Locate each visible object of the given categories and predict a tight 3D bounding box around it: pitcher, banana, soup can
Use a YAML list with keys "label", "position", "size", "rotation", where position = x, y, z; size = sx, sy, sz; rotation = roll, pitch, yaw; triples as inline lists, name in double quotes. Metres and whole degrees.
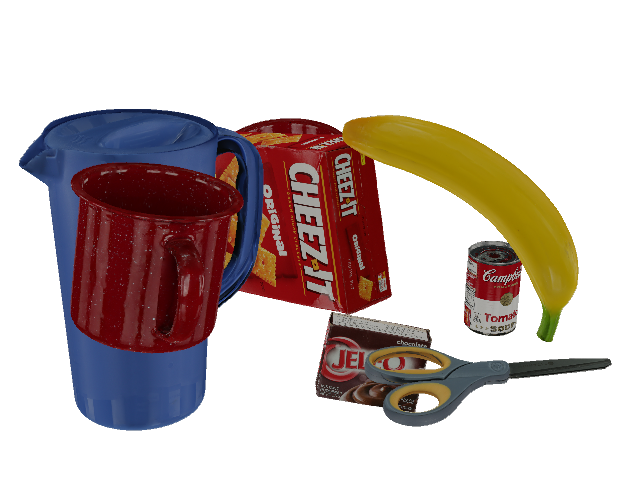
- label: "pitcher"
  position: [-0.137, 0.021, 0.852]
  size: [0.149, 0.243, 0.144]
  rotation: [9, 23, 18]
- label: "banana"
  position: [0.102, -0.024, 0.692]
  size: [0.070, 0.198, 0.037]
  rotation: [-45, -4, 9]
- label: "soup can"
  position: [0.216, 0.060, 1.340]
  size: [0.068, 0.102, 0.068]
  rotation: [0, 24, 0]

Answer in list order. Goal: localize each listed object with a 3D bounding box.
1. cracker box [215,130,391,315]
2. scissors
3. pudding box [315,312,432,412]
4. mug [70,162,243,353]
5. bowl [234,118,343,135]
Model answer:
- label: "cracker box"
  position: [-0.036, -0.023, 1.080]
  size: [0.071, 0.164, 0.214]
  rotation: [-22, 21, -39]
- label: "scissors"
  position: [0.134, 0.118, 0.856]
  size: [0.202, 0.016, 0.096]
  rotation: [4, 34, 7]
- label: "pudding box"
  position: [0.057, 0.132, 1.162]
  size: [0.113, 0.090, 0.039]
  rotation: [9, 23, -3]
- label: "mug"
  position: [-0.088, 0.014, 0.578]
  size: [0.093, 0.081, 0.117]
  rotation: [-1, 22, -29]
- label: "bowl"
  position: [-0.042, -0.083, 1.268]
  size: [0.162, 0.055, 0.162]
  rotation: [-2, 36, 1]
